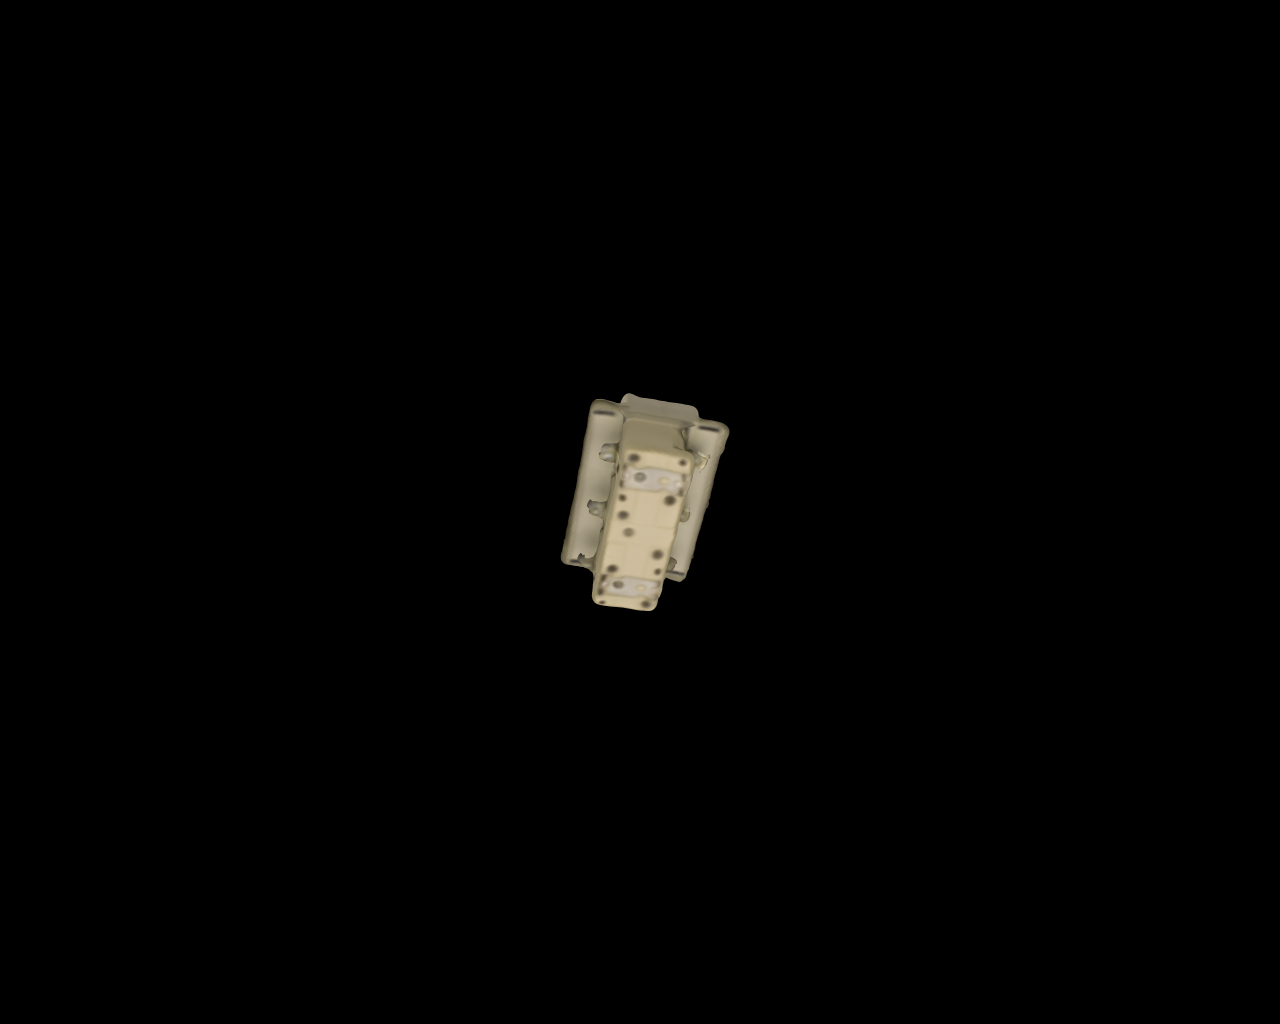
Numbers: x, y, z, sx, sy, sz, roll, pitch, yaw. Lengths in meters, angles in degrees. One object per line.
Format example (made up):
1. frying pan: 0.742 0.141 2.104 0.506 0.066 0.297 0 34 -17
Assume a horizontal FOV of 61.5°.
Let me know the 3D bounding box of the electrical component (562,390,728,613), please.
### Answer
1. electrical component: 0.001 -0.003 0.650 0.079 0.121 0.063 9 36 -7
